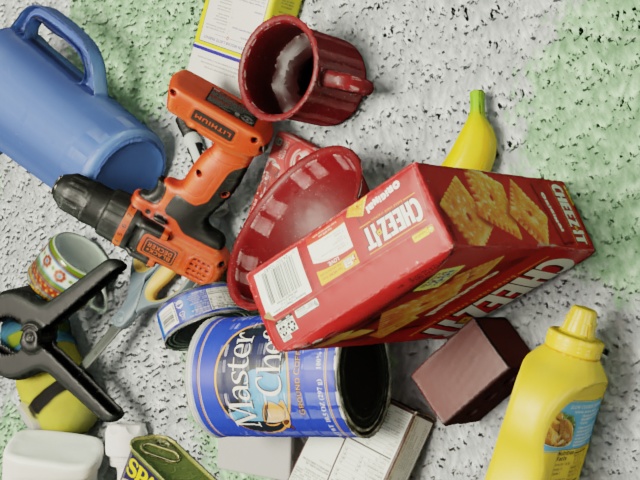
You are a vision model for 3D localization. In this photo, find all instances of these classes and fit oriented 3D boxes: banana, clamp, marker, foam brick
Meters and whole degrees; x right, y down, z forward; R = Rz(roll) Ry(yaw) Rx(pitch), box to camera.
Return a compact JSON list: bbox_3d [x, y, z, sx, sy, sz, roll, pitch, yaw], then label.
[{"bbox_3d":[0.085,-0.034,0.896,0.198,0.037,0.069,-45,40,26],"label":"banana"},{"bbox_3d":[-0.286,0.110,1.106,0.210,0.036,0.164,-7,86,22],"label":"clamp"},{"bbox_3d":[-0.120,-0.078,1.075,0.020,0.020,0.121,-36,65,32],"label":"marker"},{"bbox_3d":[0.122,0.104,0.842,0.078,0.052,0.051,-47,60,27],"label":"foam brick"}]

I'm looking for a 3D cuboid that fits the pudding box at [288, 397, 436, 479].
[{"bbox_3d":[0.033,0.182,0.902,0.090,0.039,0.113,22,85,38],"label":"pudding box"}]

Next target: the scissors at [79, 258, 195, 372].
[{"bbox_3d":[-0.204,0.063,1.111,0.202,0.016,0.096,-36,57,18],"label":"scissors"}]

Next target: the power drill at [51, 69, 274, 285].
[{"bbox_3d":[-0.142,-0.063,1.002,0.184,0.057,0.188,27,119,-9],"label":"power drill"}]

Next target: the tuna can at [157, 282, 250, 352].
[{"bbox_3d":[-0.111,0.073,1.014,0.086,0.085,0.034,-35,65,32],"label":"tuna can"}]

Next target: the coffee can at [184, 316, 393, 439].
[{"bbox_3d":[-0.025,0.111,0.875,0.140,0.102,0.103,-5,84,27],"label":"coffee can"}]

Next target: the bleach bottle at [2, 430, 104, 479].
[{"bbox_3d":[-0.285,0.327,1.134,0.102,0.068,0.251,7,111,2],"label":"bleach bottle"}]

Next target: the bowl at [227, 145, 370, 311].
[{"bbox_3d":[-0.006,0.001,0.899,0.162,0.055,0.162,-36,33,28],"label":"bowl"}]

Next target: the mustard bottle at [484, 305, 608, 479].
[{"bbox_3d":[0.165,0.140,0.776,0.058,0.096,0.192,22,101,38],"label":"mustard bottle"}]

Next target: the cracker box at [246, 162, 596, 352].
[{"bbox_3d":[0.080,0.018,0.779,0.164,0.213,0.072,-34,68,33],"label":"cracker box"}]

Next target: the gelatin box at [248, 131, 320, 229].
[{"bbox_3d":[-0.021,-0.046,0.984,0.073,0.030,0.089,30,106,36],"label":"gelatin box"}]

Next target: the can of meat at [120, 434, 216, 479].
[{"bbox_3d":[-0.157,0.257,1.059,0.102,0.057,0.084,33,110,36],"label":"can of meat"}]

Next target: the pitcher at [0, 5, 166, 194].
[{"bbox_3d":[-0.273,-0.131,1.136,0.145,0.149,0.243,-43,56,-19],"label":"pitcher"}]

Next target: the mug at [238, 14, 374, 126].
[{"bbox_3d":[-0.003,-0.144,0.943,0.117,0.081,0.093,14,95,39],"label":"mug"}]

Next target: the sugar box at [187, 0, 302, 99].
[{"bbox_3d":[-0.073,-0.199,1.029,0.093,0.048,0.176,26,107,37],"label":"sugar box"}]
